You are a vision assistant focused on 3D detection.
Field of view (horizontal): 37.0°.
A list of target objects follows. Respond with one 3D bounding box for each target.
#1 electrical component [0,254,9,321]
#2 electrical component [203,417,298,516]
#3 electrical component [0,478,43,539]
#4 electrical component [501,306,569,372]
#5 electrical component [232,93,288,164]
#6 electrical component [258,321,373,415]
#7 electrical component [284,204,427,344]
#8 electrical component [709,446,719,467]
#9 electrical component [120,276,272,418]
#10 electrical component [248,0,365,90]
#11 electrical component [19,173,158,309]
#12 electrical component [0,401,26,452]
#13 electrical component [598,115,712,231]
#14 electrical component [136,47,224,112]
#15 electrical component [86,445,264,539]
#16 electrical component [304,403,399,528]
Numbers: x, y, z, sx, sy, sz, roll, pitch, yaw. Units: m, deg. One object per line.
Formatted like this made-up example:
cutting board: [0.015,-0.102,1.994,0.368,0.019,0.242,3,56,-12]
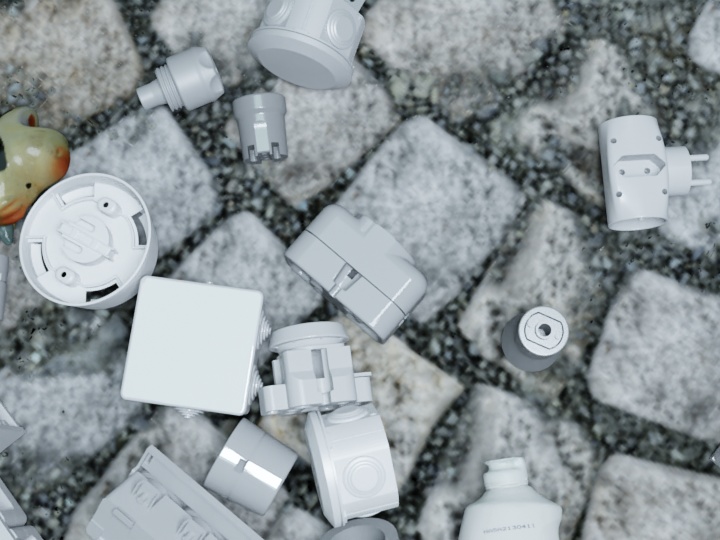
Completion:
electrical component: [-0.284,0.013,0.780,0.055,0.055,0.047,-1,82,1]
electrical component: [-0.075,0.139,0.753,0.047,0.055,0.055,30,81,2]
electrical component: [-0.255,0.221,0.735,0.089,0.061,0.150,-37,81,-6]
electrical component: [0.126,0.047,0.761,0.044,0.065,0.044,0,79,1]
electrical component: [-0.074,-0.106,0.808,0.040,0.040,0.046,-7,85,-1]
electrical component: [-0.034,0.070,0.762,0.078,0.058,0.057,-3,76,-19]
electrical component: [0.000,0.000,0.778,0.095,0.053,0.059,40,82,8]
electrical component: [0.333,0.102,0.749,0.089,0.061,0.150,40,82,8]
electrical component: [-0.117,0.056,0.771,0.100,0.048,0.099,8,79,2]
electrical component: [-0.039,-0.171,0.799,0.080,0.080,0.051,18,77,4]
electrical component: [-0.195,-0.019,0.779,0.099,0.064,0.099,0,79,1]
electrical component: [-0.336,0.144,0.729,0.186,0.105,0.060,-39,81,-6]
electrical component: [0.219,-0.072,0.794,0.079,0.043,0.077,-3,79,0]
electrical component: [-0.137,-0.140,0.813,0.062,0.043,0.043,-23,80,-2]
electrical component: [-0.120,0.189,0.732,0.121,0.063,0.078,38,123,8]
electrical component: [-0.007,0.133,0.740,0.051,0.080,0.080,-12,79,-7]
